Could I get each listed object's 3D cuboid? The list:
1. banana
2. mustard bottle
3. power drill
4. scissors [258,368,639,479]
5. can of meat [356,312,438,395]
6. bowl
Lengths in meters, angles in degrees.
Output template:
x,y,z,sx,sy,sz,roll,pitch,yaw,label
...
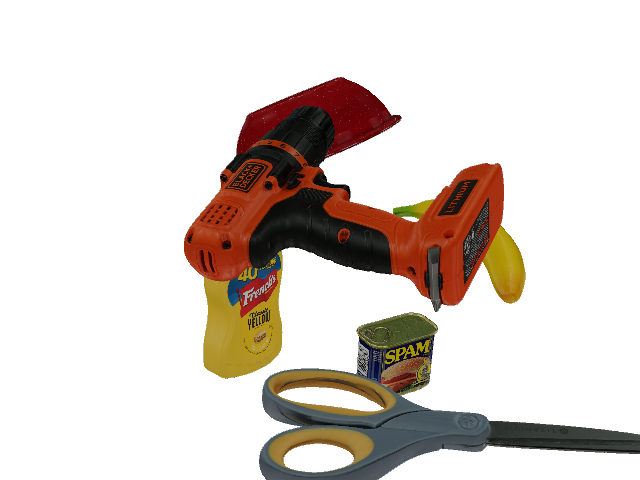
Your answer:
x,y,z,sx,sy,sz,roll,pitch,yaw,label
0.156,0.002,1.085,0.069,0.037,0.198,-34,39,-14,banana
-0.082,0.047,1.145,0.058,0.192,0.096,23,31,39,mustard bottle
0.024,-0.028,0.723,0.188,0.057,0.184,9,42,24,power drill
0.059,0.101,0.511,0.202,0.016,0.096,11,31,20,scissors
0.094,0.148,1.345,0.101,0.084,0.058,-12,29,-29,can of meat
-0.013,-0.103,0.947,0.162,0.055,0.162,-22,9,4,bowl
